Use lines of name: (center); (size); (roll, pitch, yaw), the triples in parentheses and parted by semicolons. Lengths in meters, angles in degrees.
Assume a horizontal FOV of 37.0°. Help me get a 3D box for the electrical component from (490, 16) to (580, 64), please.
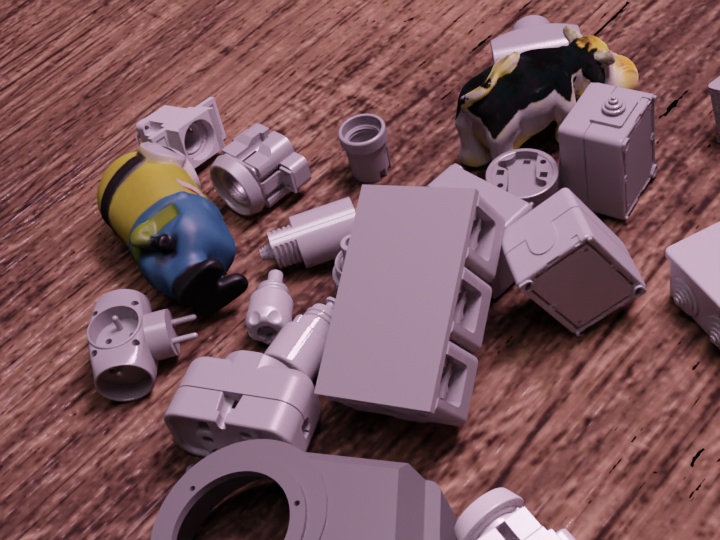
electrical component: (0.156, -0.200, 0.961); (0.077, 0.043, 0.079); (-9, 47, 8)

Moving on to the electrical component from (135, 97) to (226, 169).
electrical component: (-0.163, -0.121, 0.968); (0.064, 0.042, 0.081); (15, 42, 36)

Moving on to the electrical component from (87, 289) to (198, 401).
electrical component: (-0.162, 0.052, 0.815); (0.079, 0.044, 0.077); (-14, 46, 2)

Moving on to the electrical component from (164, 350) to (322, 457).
electrical component: (-0.078, 0.096, 0.745); (0.095, 0.053, 0.059); (6, 50, 20)

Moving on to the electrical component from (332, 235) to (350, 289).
electrical component: (0.000, 0.000, 0.806); (0.043, 0.062, 0.043); (-8, 47, 8)

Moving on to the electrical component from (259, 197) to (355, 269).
electrical component: (-0.040, -0.025, 0.853); (0.081, 0.043, 0.043); (-19, 46, -2)

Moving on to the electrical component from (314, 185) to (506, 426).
electrical component: (0.037, 0.024, 0.733); (0.089, 0.062, 0.150); (5, 75, 31)

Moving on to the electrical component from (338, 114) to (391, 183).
electrical component: (0.006, -0.102, 0.910); (0.040, 0.046, 0.040); (-8, 47, 8)

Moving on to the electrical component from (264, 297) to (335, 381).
electrical component: (-0.039, 0.051, 0.785); (0.040, 0.040, 0.078); (16, 54, 27)

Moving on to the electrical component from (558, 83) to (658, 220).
electrical component: (0.186, -0.096, 0.820); (0.061, 0.096, 0.061); (19, 55, 30)

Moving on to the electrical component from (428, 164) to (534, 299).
electrical component: (0.079, -0.030, 0.813); (0.061, 0.061, 0.096); (-41, 51, -22)

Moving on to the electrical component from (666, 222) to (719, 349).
electrical component: (0.270, 0.010, 0.734); (0.100, 0.048, 0.099); (-25, 47, -8)

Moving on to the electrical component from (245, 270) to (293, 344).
electrical component: (-0.068, 0.025, 0.821); (0.035, 0.035, 0.061); (-6, 44, 10)

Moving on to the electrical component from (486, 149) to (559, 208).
electrical component: (0.128, -0.059, 0.836); (0.055, 0.047, 0.055); (-7, 47, 8)

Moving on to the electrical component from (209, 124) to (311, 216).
electrical component: (-0.089, -0.083, 0.911); (0.078, 0.058, 0.057); (29, 58, 34)

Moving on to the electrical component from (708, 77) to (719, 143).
electrical component: (0.349, -0.126, 0.802); (0.089, 0.061, 0.150); (-35, 34, -17)

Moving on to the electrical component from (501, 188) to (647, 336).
electrical component: (0.150, -0.005, 0.753); (0.062, 0.096, 0.061); (-37, 42, 21)

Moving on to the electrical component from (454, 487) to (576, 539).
electrical component: (0.089, 0.165, 0.644); (0.066, 0.048, 0.055); (-32, 56, -14)
